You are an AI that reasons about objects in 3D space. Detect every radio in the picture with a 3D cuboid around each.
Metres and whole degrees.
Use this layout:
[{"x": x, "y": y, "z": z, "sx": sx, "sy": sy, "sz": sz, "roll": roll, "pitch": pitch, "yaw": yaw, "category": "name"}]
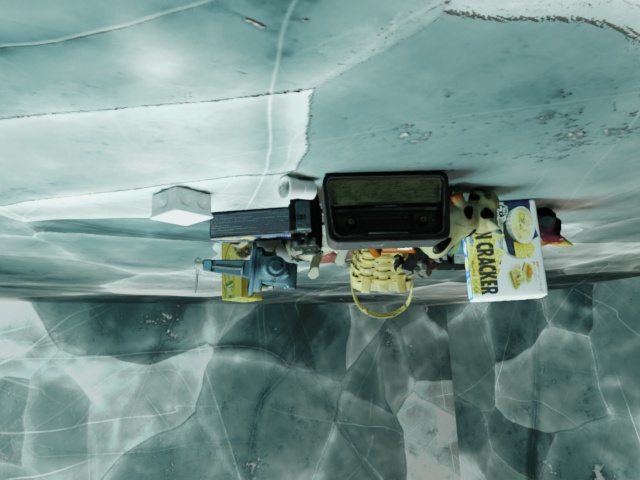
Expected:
[{"x": 0.119, "y": -0.052, "z": 0.988, "sx": 0.230, "sy": 0.131, "sz": 0.073, "roll": -2, "pitch": 169, "yaw": -1, "category": "radio"}]

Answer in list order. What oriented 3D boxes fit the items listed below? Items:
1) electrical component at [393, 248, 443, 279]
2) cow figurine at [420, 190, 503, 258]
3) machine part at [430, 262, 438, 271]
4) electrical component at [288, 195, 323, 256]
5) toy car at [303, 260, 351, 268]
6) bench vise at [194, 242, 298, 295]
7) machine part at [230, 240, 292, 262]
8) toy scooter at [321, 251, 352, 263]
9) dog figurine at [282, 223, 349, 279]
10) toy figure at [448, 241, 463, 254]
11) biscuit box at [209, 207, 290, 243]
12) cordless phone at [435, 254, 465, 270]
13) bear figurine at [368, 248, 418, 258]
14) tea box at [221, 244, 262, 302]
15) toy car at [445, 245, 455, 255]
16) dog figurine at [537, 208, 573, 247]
[{"x": 0.204, "y": 0.050, "z": 1.153, "sx": 0.045, "sy": 0.078, "sz": 0.102, "roll": 38, "pitch": 174, "yaw": -29, "category": "electrical component"}, {"x": 0.283, "y": -0.035, "z": 1.084, "sx": 0.195, "sy": 0.127, "sz": 0.085, "roll": -35, "pitch": -166, "yaw": -11, "category": "cow figurine"}, {"x": 0.221, "y": 0.062, "z": 1.561, "sx": 0.201, "sy": 0.087, "sz": 0.201, "roll": -8, "pitch": 177, "yaw": -18, "category": "machine part"}, {"x": -0.028, "y": -0.033, "z": 1.087, "sx": 0.058, "sy": 0.115, "sz": 0.134, "roll": -6, "pitch": 169, "yaw": 5, "category": "electrical component"}, {"x": 0.018, "y": 0.041, "z": 1.537, "sx": 0.202, "sy": 0.056, "sz": 0.073, "roll": 8, "pitch": 168, "yaw": 0, "category": "toy car"}, {"x": -0.168, "y": 0.067, "z": 1.244, "sx": 0.241, "sy": 0.128, "sz": 0.224, "roll": 6, "pitch": 180, "yaw": -10, "category": "bench vise"}, {"x": -0.146, "y": 0.023, "z": 1.418, "sx": 0.079, "sy": 0.079, "sz": 0.243, "roll": -10, "pitch": 165, "yaw": 31, "category": "machine part"}, {"x": 0.060, "y": 0.017, "z": 1.435, "sx": 0.184, "sy": 0.075, "sz": 0.135, "roll": -5, "pitch": 169, "yaw": -5, "category": "toy scooter"}, {"x": -0.006, "y": -0.006, "z": 1.336, "sx": 0.172, "sy": 0.121, "sz": 0.191, "roll": -25, "pitch": -162, "yaw": -3, "category": "dog figurine"}, {"x": 0.315, "y": -0.003, "z": 1.380, "sx": 0.180, "sy": 0.082, "sz": 0.089, "roll": 2, "pitch": 157, "yaw": 1, "category": "toy figure"}, {"x": -0.140, "y": -0.032, "z": 1.197, "sx": 0.203, "sy": 0.063, "sz": 0.059, "roll": -3, "pitch": 169, "yaw": 7, "category": "biscuit box"}, {"x": 0.376, "y": 0.047, "z": 1.672, "sx": 0.147, "sy": 0.088, "sz": 0.184, "roll": 0, "pitch": 179, "yaw": -10, "category": "cordless phone"}, {"x": 0.118, "y": -0.038, "z": 1.103, "sx": 0.132, "sy": 0.120, "sz": 0.195, "roll": -10, "pitch": 161, "yaw": 17, "category": "bear figurine"}, {"x": -0.210, "y": 0.078, "z": 1.440, "sx": 0.068, "sy": 0.169, "sz": 0.098, "roll": -9, "pitch": 164, "yaw": 30, "category": "tea box"}, {"x": 0.248, "y": -0.016, "z": 1.235, "sx": 0.089, "sy": 0.053, "sz": 0.202, "roll": 40, "pitch": 179, "yaw": -5, "category": "toy car"}, {"x": 0.480, "y": 0.015, "z": 1.288, "sx": 0.219, "sy": 0.191, "sz": 0.108, "roll": 7, "pitch": 171, "yaw": 42, "category": "dog figurine"}]
